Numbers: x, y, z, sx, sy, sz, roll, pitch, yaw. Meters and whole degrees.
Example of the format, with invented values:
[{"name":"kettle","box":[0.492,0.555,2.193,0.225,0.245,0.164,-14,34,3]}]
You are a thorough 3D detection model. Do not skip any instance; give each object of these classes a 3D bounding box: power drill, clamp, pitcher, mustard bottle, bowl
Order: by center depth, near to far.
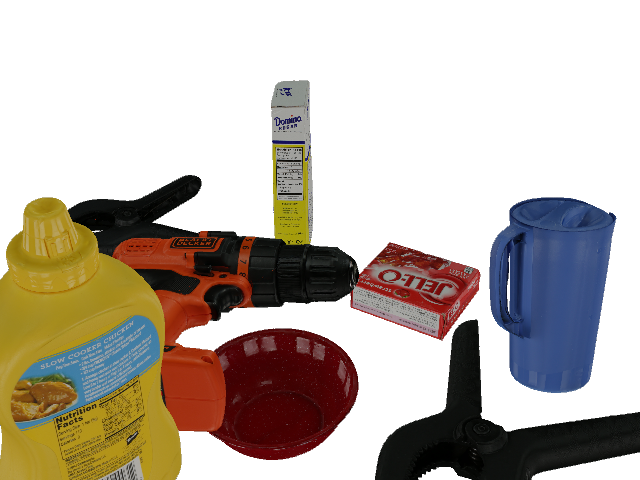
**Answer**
[{"name":"mustard bottle","box":[-0.121,0.063,0.525,0.096,0.192,0.058,-25,42,-30]},{"name":"clamp","box":[0.097,0.126,0.682,0.209,0.036,0.165,-26,39,-32]},{"name":"power drill","box":[-0.076,0.054,0.721,0.184,0.057,0.187,0,25,13]},{"name":"bowl","box":[-0.042,0.157,1.027,0.162,0.055,0.162,-3,37,2]},{"name":"clamp","box":[-0.181,-0.020,1.029,0.171,0.039,0.120,-1,34,-10]},{"name":"pitcher","box":[0.299,0.074,1.397,0.149,0.243,0.144,5,21,14]}]

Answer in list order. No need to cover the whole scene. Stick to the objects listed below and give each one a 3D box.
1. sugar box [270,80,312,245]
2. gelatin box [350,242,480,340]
[{"name":"sugar box","box":[-0.033,-0.087,1.233,0.048,0.176,0.093,-2,26,3]},{"name":"gelatin box","box":[0.080,0.041,0.906,0.089,0.030,0.073,18,38,25]}]
